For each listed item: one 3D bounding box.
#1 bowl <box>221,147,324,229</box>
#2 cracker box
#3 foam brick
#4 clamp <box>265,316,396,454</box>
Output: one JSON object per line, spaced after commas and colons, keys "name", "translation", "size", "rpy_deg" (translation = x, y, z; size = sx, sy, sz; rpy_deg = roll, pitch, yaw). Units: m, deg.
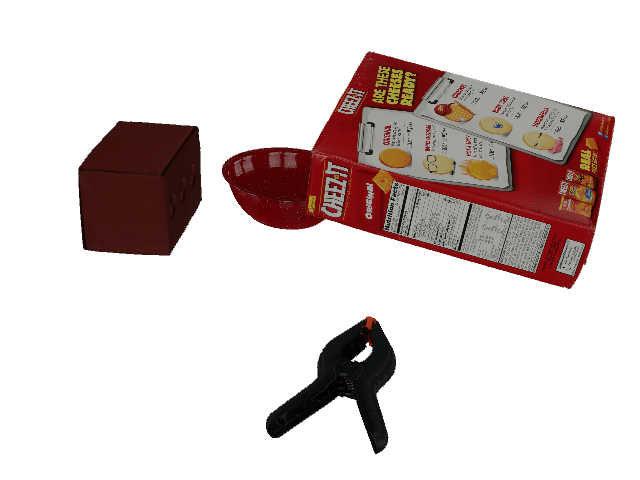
{"name": "bowl", "translation": [-0.039, -0.057, 1.276], "size": [0.162, 0.055, 0.162], "rpy_deg": [5, 26, -3]}
{"name": "cracker box", "translation": [0.113, -0.059, 0.842], "size": [0.214, 0.072, 0.164], "rpy_deg": [16, 40, 9]}
{"name": "foam brick", "translation": [-0.105, -0.032, 0.629], "size": [0.051, 0.053, 0.078], "rpy_deg": [6, 29, 7]}
{"name": "clamp", "translation": [0.035, 0.142, 1.046], "size": [0.120, 0.039, 0.171], "rpy_deg": [15, 46, 24]}
